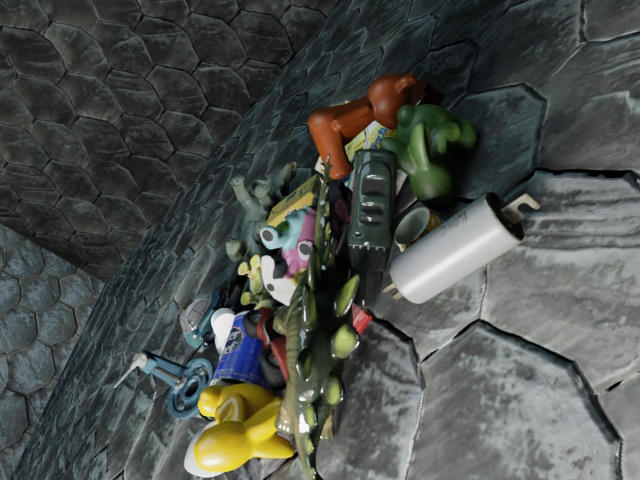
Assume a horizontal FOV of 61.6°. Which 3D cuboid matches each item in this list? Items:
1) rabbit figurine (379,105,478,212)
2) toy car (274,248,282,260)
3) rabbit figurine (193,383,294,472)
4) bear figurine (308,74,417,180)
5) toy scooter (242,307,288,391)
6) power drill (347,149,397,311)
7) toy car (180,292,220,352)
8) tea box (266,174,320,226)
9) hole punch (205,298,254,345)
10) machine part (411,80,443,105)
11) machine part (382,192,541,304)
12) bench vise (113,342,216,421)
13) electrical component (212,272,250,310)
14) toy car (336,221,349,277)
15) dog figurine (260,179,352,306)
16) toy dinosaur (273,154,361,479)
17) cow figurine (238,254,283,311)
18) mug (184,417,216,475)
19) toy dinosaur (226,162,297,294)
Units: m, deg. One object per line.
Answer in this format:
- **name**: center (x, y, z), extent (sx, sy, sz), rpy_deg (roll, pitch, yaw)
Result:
- **rabbit figurine**: center (0.179, -0.133, 0.858), extent (0.121, 0.159, 0.170), rpy_deg (-24, 51, 34)
- **toy car**: center (-0.052, 0.058, 1.126), extent (0.073, 0.056, 0.202), rpy_deg (-43, 25, 9)
- **rabbit figurine**: center (-0.120, 0.296, 0.812), extent (0.162, 0.121, 0.173), rpy_deg (-4, 2, 14)
- **bear figurine**: center (0.083, -0.201, 0.929), extent (0.196, 0.131, 0.120), rpy_deg (-22, 13, -3)
- **toy scooter**: center (-0.047, 0.169, 0.913), extent (0.135, 0.075, 0.184), rpy_deg (-15, 38, -16)
- **power drill**: center (0.077, -0.020, 0.835), extent (0.207, 0.086, 0.231), rpy_deg (-14, -72, -77)
- **toy car**: center (-0.294, 0.191, 1.343), extent (0.161, 0.103, 0.109), rpy_deg (-60, 24, -9)
- **tea box**: center (-0.031, -0.060, 1.195), extent (0.169, 0.098, 0.068), rpy_deg (-34, 28, 42)
- **hole punch**: center (-0.183, 0.184, 1.162), extent (0.142, 0.092, 0.116), rpy_deg (-55, 19, 8)
- **machine part**: center (0.175, -0.259, 1.132), extent (0.179, 0.056, 0.179), rpy_deg (-43, 24, 25)
- **machine part**: center (0.177, 0.014, 0.712), extent (0.243, 0.079, 0.079), rpy_deg (-39, 27, 33)
- **bench vise**: center (-0.272, 0.267, 1.042), extent (0.129, 0.240, 0.224), rpy_deg (-54, 38, -8)
- **electrical component**: center (-0.198, 0.130, 1.282), extent (0.048, 0.074, 0.119), rpy_deg (-26, 33, 50)
- **toy car**: center (0.030, 0.021, 1.023), extent (0.089, 0.053, 0.202), rpy_deg (-12, 45, 54)
- **dog figurine**: center (-0.002, -0.003, 0.950), extent (0.109, 0.191, 0.219), rpy_deg (17, 33, 25)
- **toy dinosaur**: center (0.000, 0.107, 0.738), extent (0.198, 0.105, 0.471), rpy_deg (114, 157, -58)
- **cow figurine**: center (-0.113, 0.118, 1.131), extent (0.068, 0.098, 0.167), rpy_deg (-35, 47, 26)
- **mug**: center (-0.194, 0.360, 0.940), extent (0.107, 0.081, 0.110), rpy_deg (-46, 29, 38)
- **toy dinosaur**: center (-0.150, -0.023, 1.337), extent (0.131, 0.192, 0.405), rpy_deg (-1, 63, 18)
